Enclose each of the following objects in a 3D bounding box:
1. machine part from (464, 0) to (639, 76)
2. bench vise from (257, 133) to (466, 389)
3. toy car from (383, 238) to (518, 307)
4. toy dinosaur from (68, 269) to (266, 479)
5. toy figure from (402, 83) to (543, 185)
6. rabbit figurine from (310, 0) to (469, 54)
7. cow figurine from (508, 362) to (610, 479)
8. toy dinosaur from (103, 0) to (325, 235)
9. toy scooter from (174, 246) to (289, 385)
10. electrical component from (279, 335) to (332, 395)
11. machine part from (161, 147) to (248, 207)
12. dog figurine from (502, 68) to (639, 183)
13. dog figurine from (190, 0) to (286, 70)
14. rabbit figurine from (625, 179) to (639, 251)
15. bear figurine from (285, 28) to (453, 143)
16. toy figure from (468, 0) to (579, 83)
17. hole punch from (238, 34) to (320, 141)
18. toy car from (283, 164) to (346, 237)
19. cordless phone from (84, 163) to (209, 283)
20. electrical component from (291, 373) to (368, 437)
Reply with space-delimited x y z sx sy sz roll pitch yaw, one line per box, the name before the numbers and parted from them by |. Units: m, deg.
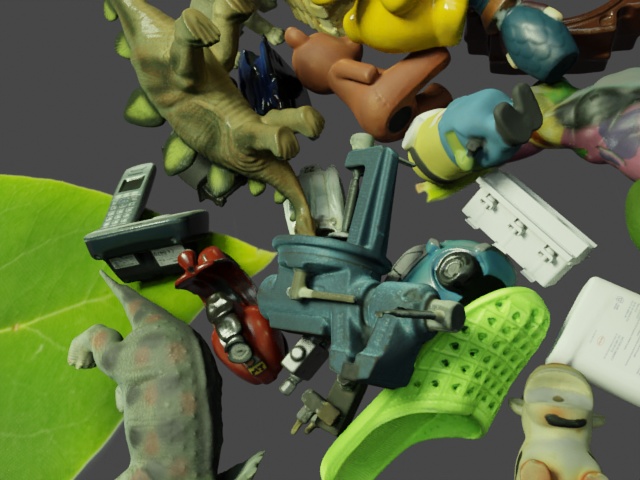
machine part | 0.285 -0.308 0.657 0.202 0.087 0.201 5 71 20
bench vise | 0.038 0.008 0.505 0.224 0.128 0.240 -6 68 53
toy car | 0.117 0.060 0.561 0.161 0.109 0.103 -49 41 7
toy dinosaur | -0.159 0.172 0.565 0.192 0.131 0.405 -25 66 13
toy figure | 0.154 -0.106 0.571 0.082 0.180 0.089 -16 97 -22
rabbit figurine | 0.069 -0.288 0.546 0.163 0.173 0.122 1 62 12
cow figurine | 0.207 0.206 0.467 0.086 0.127 0.194 3 84 19
toy dinosaur | -0.149 -0.180 0.606 0.198 0.105 0.471 -33 91 43
toy scooter | -0.105 0.073 0.597 0.075 0.135 0.184 -31 65 1
electrical component | -0.016 0.128 0.586 0.021 0.063 0.094 38 85 26
machine part | -0.157 -0.096 0.728 0.139 0.039 0.084 28 67 27
dog figurine | 0.294 -0.109 0.559 0.219 0.108 0.191 -6 50 19
dog figurine | -0.149 -0.349 0.749 0.172 0.190 0.121 -29 63 6
rabbit figurine | 0.329 0.020 0.451 0.170 0.121 0.159 32 53 3
bear figurine | 0.055 -0.211 0.675 0.132 0.120 0.196 -37 58 -4
toy figure | 0.210 -0.236 0.581 0.064 0.057 0.154 -38 70 13
hole punch | -0.070 -0.178 0.703 0.092 0.115 0.142 -20 64 18
toy car | -0.001 -0.002 0.638 0.074 0.056 0.202 -12 66 12
cordless phone | -0.217 -0.044 0.717 0.147 0.088 0.184 -12 46 10
electrical component | 0.011 0.166 0.541 0.045 0.102 0.078 21 79 19
